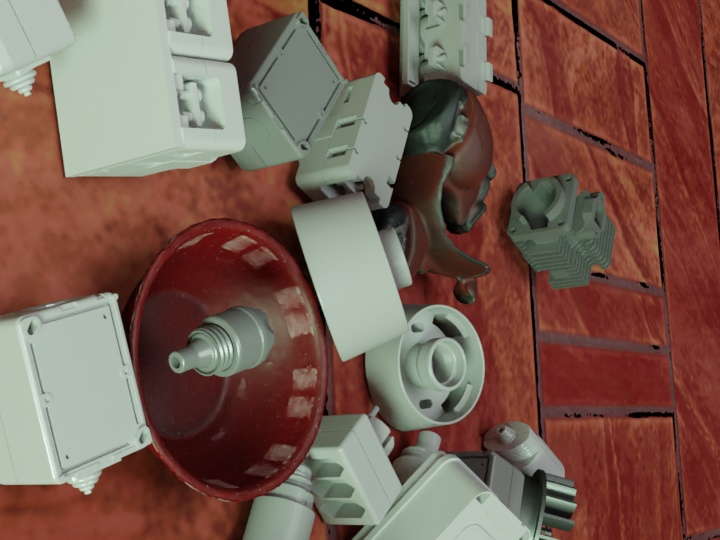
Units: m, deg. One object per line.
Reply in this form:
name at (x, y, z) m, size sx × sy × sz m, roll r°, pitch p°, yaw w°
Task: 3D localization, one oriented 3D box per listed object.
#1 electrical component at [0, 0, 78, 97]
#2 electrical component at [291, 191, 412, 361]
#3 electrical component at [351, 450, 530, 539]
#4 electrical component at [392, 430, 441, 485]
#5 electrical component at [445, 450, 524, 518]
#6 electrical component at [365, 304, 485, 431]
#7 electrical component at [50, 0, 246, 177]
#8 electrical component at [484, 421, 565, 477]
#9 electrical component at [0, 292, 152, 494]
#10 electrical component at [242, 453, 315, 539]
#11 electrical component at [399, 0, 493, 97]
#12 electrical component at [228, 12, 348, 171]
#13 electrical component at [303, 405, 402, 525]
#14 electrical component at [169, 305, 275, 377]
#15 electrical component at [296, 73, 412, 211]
electrical component at (-0.190, -0.126, 0.523) m, size 0.061 × 0.062 × 0.096 m, roll -44°, pitch 118°, yaw -48°
electrical component at (0.000, 0.000, 0.711) m, size 0.108 × 0.060 × 0.108 m, roll 161°, pitch -90°, yaw -90°
electrical component at (0.050, 0.191, 0.744) m, size 0.113 × 0.057 × 0.078 m, roll -46°, pitch 128°, yaw -4°
electrical component at (0.045, 0.150, 0.800) m, size 0.043 × 0.043 × 0.062 m, roll 50°, pitch 44°, yaw -35°
electrical component at (0.085, 0.194, 0.829) m, size 0.061 × 0.062 × 0.096 m, roll 40°, pitch 53°, yaw -42°
electrical component at (0.046, 0.073, 0.821) m, size 0.099 × 0.064 × 0.099 m, roll 7°, pitch 79°, yaw -39°
electrical component at (-0.120, -0.132, 0.595) m, size 0.062 × 0.089 × 0.150 m, roll -7°, pitch 88°, yaw -54°
electrical component at (0.139, 0.158, 0.925) m, size 0.081 × 0.043 × 0.043 m, roll 49°, pitch 47°, yaw -36°
electrical component at (-0.152, 0.065, 0.535) m, size 0.062 × 0.061 × 0.096 m, roll -18°, pitch 98°, yaw -53°
electrical component at (-0.048, 0.150, 0.677) m, size 0.040 × 0.040 × 0.078 m, roll 43°, pitch 50°, yaw -40°
electrical component at (0.071, -0.200, 0.892) m, size 0.079 × 0.063 × 0.121 m, roll 18°, pitch 68°, yaw -51°
electrical component at (-0.057, -0.119, 0.702) m, size 0.061 × 0.061 × 0.096 m, roll 54°, pitch 44°, yaw -32°
electrical component at (-0.001, 0.125, 0.739) m, size 0.076 × 0.047 × 0.065 m, roll -49°, pitch 121°, yaw -46°
electrical component at (-0.076, 0.041, 0.572) m, size 0.061 × 0.035 × 0.035 m, roll -20°, pitch 99°, yaw -50°
electrical component at (-0.007, -0.088, 0.769) m, size 0.050 × 0.056 × 0.089 m, roll 43°, pitch 50°, yaw -40°
